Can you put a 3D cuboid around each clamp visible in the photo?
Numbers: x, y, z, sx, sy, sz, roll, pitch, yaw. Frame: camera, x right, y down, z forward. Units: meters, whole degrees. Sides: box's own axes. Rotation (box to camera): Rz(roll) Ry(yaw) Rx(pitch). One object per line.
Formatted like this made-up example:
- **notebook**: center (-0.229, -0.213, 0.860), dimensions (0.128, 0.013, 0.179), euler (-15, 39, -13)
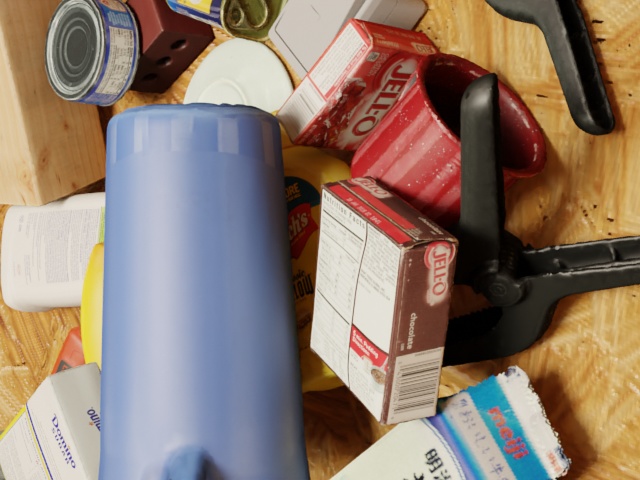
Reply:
- **clamp**: center (0.135, -0.141, 0.604), dimensions (0.172, 0.039, 0.120), euler (42, 111, 41)
- **clamp**: center (0.096, 0.007, 0.591), dimensions (0.210, 0.164, 0.036), euler (-41, 18, 43)

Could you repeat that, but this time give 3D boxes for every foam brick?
- **foam brick**: center (-0.131, -0.161, 0.850), dimensions (0.078, 0.052, 0.051), euler (-39, 64, 37)

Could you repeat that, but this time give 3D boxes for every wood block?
- **wood block**: center (-0.253, -0.141, 0.888), dimensions (0.091, 0.090, 0.206), euler (4, 112, 32)

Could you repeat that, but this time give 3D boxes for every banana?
- **banana**: center (-0.145, 0.099, 0.800), dimensions (0.070, 0.037, 0.198), euler (-39, 63, 30)

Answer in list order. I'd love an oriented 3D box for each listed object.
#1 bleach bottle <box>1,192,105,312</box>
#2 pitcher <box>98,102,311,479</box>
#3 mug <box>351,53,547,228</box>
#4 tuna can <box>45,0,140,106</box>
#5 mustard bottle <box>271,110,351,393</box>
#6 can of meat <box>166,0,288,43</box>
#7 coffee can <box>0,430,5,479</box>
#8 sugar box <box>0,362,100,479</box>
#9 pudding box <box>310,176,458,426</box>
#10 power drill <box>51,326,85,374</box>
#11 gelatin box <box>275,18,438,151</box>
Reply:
- **bleach bottle**: center (-0.165, 0.011, 0.873), dimensions (0.251, 0.067, 0.102), euler (-1, 89, 41)
- **pitcher**: center (-0.076, 0.041, 0.678), dimensions (0.149, 0.144, 0.243), euler (-1, 91, 48)
- **mug**: center (0.070, -0.058, 0.636), dimensions (0.082, 0.093, 0.117), euler (-48, 41, 38)
- **tuna can**: center (-0.179, -0.149, 0.834), dimensions (0.086, 0.033, 0.086), euler (0, 90, 44)
- **mustard bottle**: center (-0.005, 0.001, 0.721), dimensions (0.096, 0.058, 0.191), euler (-32, 67, 47)
- **can of meat**: center (-0.066, -0.206, 0.785), dimensions (0.084, 0.057, 0.102), euler (28, 108, 42)
- **coffee can**: center (-0.270, 0.253, 0.940), dimensions (0.103, 0.102, 0.140), euler (41, 116, 36)
- **sugar box**: center (-0.194, 0.165, 0.806), dimensions (0.177, 0.048, 0.093), euler (-39, 70, 51)
- **pudding box**: center (0.032, 0.032, 0.591), dimensions (0.090, 0.039, 0.113), euler (43, 134, 52)
- **power drill**: center (-0.147, 0.148, 0.856), dimensions (0.188, 0.057, 0.184), euler (41, 113, 37)
- **gelatin box**: center (0.026, -0.097, 0.683), dimensions (0.089, 0.073, 0.030), euler (-48, 59, 31)
